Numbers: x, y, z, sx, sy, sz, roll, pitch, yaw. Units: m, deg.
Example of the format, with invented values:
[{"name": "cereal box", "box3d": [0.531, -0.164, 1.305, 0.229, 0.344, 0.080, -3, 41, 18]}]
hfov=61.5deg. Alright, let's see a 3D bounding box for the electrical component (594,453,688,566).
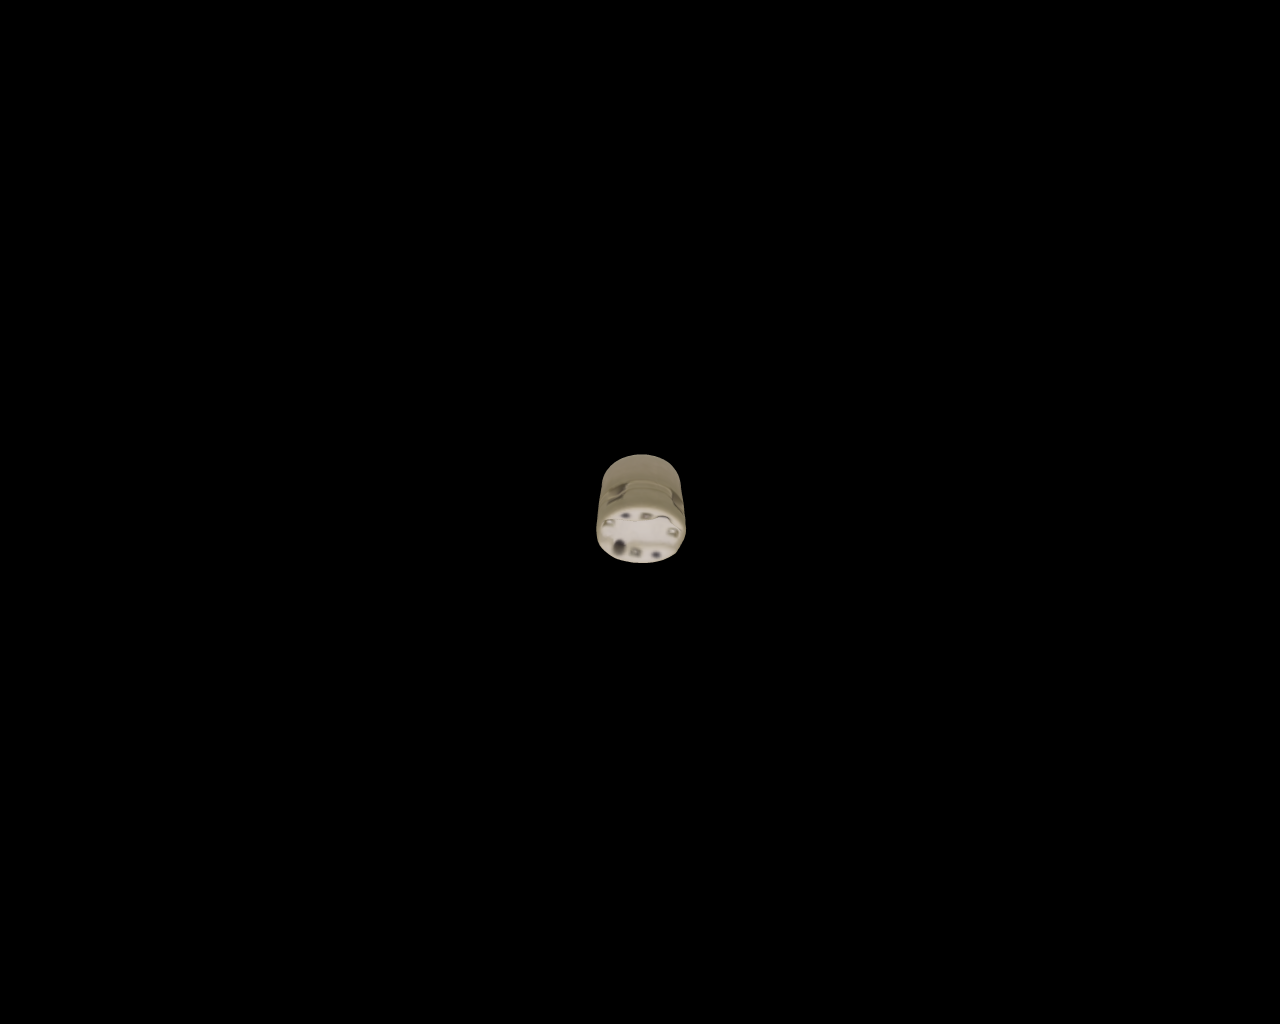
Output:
[{"name": "electrical component", "box3d": [0.001, -0.003, 0.650, 0.055, 0.047, 0.055, 0, -43, 0]}]
